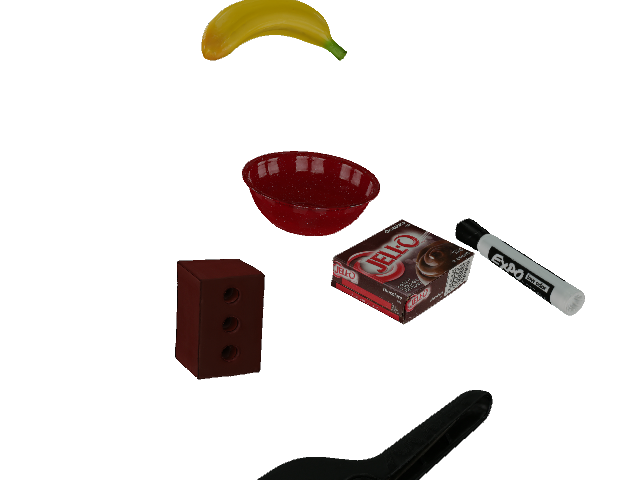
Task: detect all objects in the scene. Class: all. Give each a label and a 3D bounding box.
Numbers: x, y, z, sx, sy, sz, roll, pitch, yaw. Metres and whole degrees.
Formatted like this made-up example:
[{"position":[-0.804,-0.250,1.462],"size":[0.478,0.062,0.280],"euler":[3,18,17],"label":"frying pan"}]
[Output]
[{"position":[0.138,0.016,0.760],"size":[0.020,0.020,0.121],"euler":[0,26,-38],"label":"marker"},{"position":[-0.076,0.057,0.798],"size":[0.052,0.078,0.051],"euler":[-4,14,-26],"label":"foam brick"},{"position":[0.030,0.156,0.650],"size":[0.210,0.036,0.164],"euler":[-7,29,3],"label":"clamp"},{"position":[-0.014,-0.049,1.245],"size":[0.162,0.055,0.162],"euler":[6,27,-3],"label":"bowl"},{"position":[-0.051,-0.208,1.042],"size":[0.197,0.070,0.037],"euler":[-12,-33,-46],"label":"banana"},{"position":[0.079,0.028,1.023],"size":[0.090,0.039,0.113],"euler":[28,35,31],"label":"pudding box"}]
